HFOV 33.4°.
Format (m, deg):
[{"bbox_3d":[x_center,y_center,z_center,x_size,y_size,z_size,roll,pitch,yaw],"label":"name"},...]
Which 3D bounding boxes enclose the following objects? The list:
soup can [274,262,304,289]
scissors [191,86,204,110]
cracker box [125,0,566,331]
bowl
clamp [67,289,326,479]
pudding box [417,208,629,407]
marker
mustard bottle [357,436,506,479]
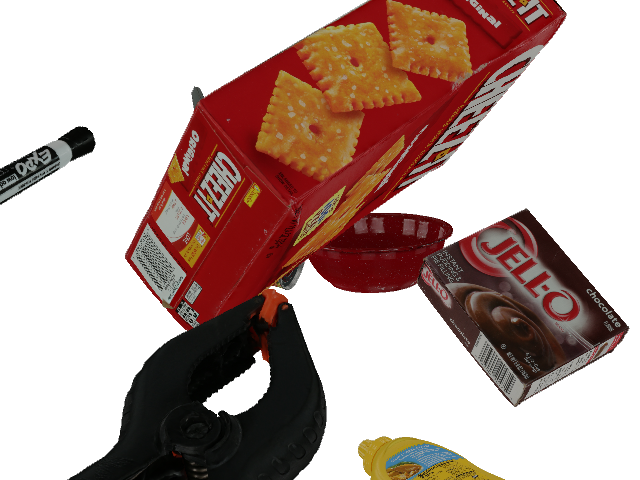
[{"bbox_3d":[-0.076,0.014,1.262,0.102,0.068,0.068,14,5,20],"label":"soup can"},{"bbox_3d":[-0.099,-0.043,0.854,0.096,0.202,0.016,-23,-33,-17],"label":"scissors"},{"bbox_3d":[0.012,-0.052,0.567,0.213,0.072,0.164,-35,-9,-33],"label":"cracker box"},{"bbox_3d":[0.055,0.015,1.086,0.162,0.055,0.162,-3,14,0],"label":"bowl"},{"bbox_3d":[-0.038,0.088,0.394,0.120,0.039,0.171,24,49,17],"label":"clamp"},{"bbox_3d":[0.133,0.043,0.711,0.090,0.113,0.039,-25,-26,-22],"label":"pudding box"},{"bbox_3d":[-0.177,-0.043,0.650,0.020,0.020,0.121,0,25,28],"label":"marker"},{"bbox_3d":[0.103,0.227,0.977,0.096,0.058,0.192,-15,24,-36],"label":"mustard bottle"}]
